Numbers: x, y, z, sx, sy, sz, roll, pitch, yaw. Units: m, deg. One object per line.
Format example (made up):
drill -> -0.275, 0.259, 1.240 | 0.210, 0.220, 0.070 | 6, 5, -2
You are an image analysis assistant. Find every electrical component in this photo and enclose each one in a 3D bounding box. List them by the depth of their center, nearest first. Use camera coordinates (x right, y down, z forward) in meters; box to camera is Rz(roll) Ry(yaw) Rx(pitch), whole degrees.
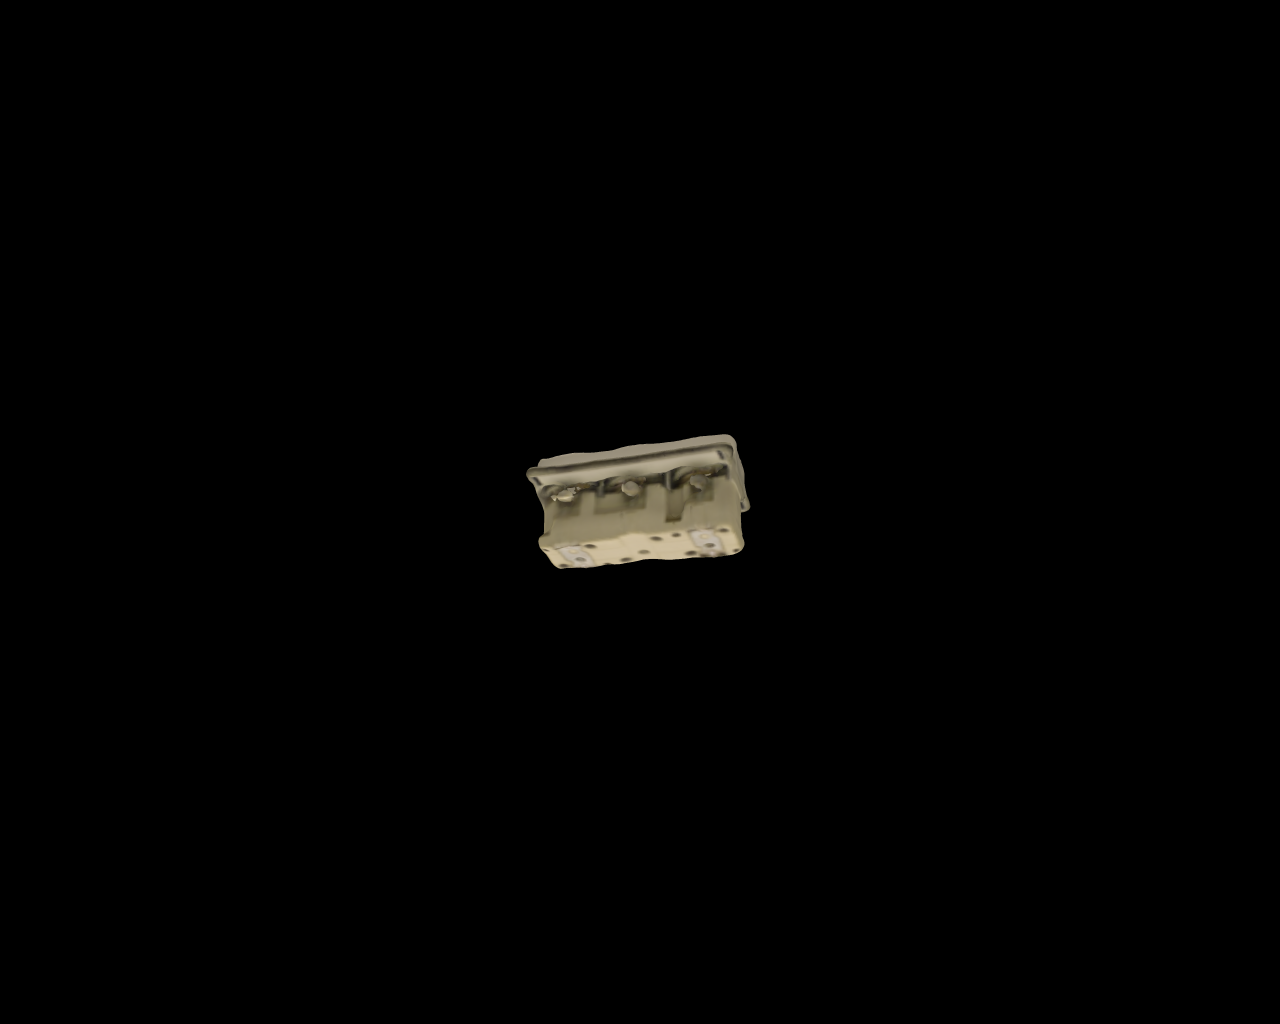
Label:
electrical component -> 0.001, -0.003, 0.650 | 0.121, 0.063, 0.078 | -6, -28, 12
